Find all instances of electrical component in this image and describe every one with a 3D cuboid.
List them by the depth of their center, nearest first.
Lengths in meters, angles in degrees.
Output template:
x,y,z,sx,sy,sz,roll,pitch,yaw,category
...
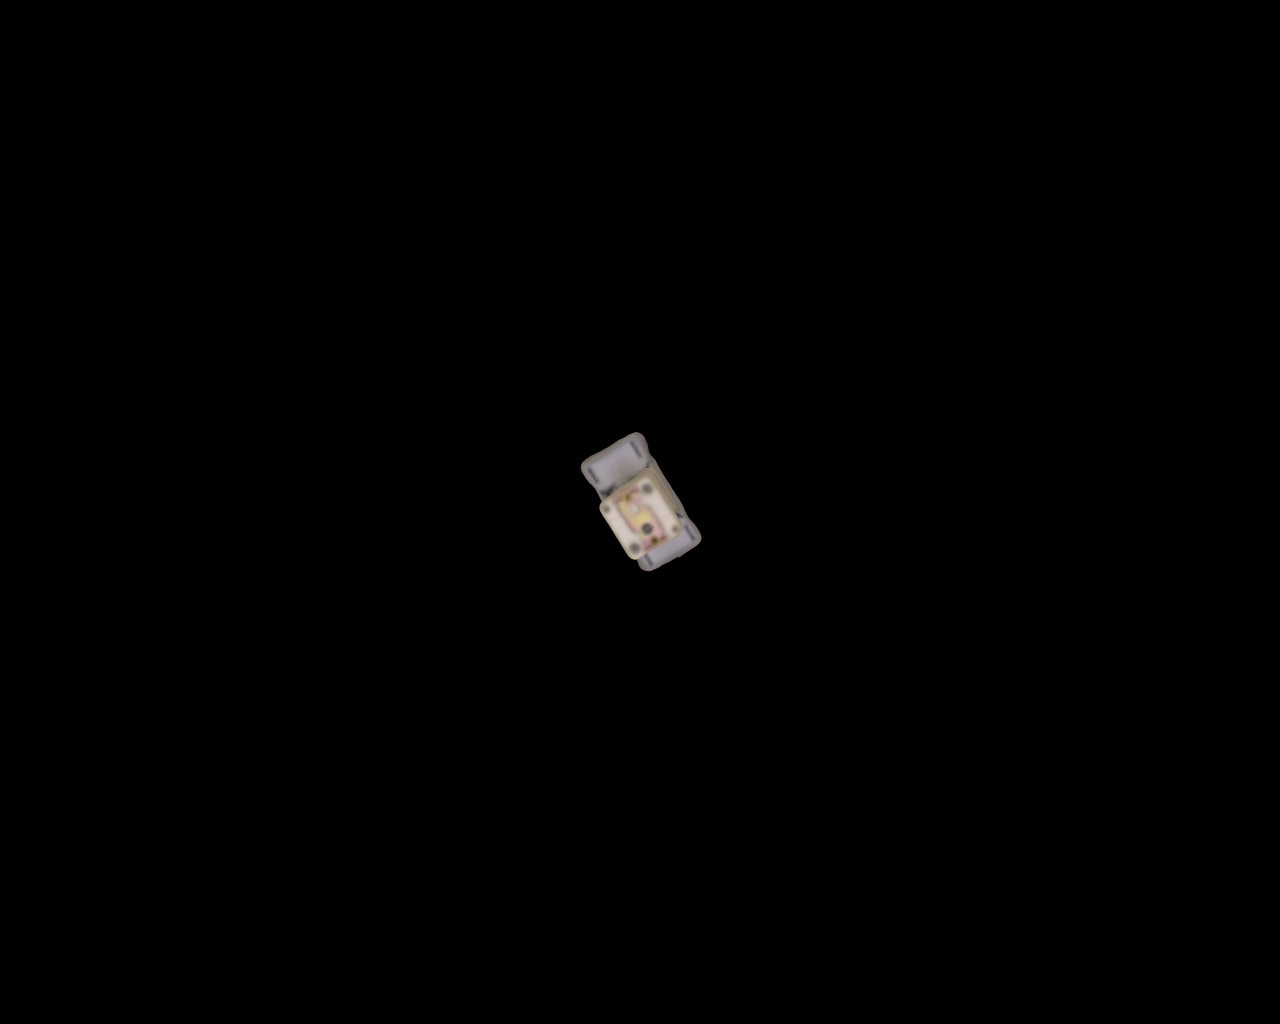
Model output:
x,y,z,sx,sy,sz,roll,pitch,yaw,category
0.001,-0.003,0.650,0.042,0.081,0.064,-31,11,7,electrical component
